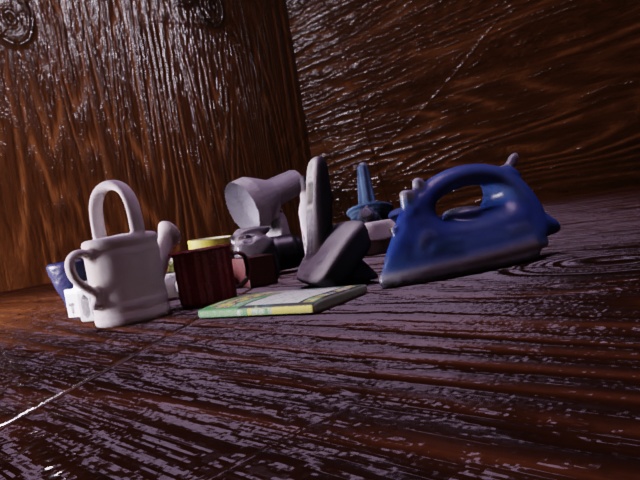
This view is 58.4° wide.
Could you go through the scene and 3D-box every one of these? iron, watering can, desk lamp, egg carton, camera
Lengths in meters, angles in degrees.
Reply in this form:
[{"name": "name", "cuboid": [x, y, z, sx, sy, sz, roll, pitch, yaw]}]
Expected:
[{"name": "iron", "cuboid": [0.178, -0.031, 0.738, 0.259, 0.141, 0.118, -11, 3, -25]}, {"name": "watering can", "cuboid": [-0.270, 0.014, 0.794, 0.100, 0.194, 0.173, -9, 3, 13]}, {"name": "desk lamp", "cuboid": [-0.094, -0.045, 1.269, 0.204, 0.213, 0.117, -11, 3, -37]}, {"name": "egg carton", "cuboid": [0.153, -0.011, 1.243, 0.150, 0.069, 0.107, -10, 2, -9]}, {"name": "camera", "cuboid": [-0.099, 0.020, 1.103, 0.137, 0.101, 0.143, -10, 2, -14]}]

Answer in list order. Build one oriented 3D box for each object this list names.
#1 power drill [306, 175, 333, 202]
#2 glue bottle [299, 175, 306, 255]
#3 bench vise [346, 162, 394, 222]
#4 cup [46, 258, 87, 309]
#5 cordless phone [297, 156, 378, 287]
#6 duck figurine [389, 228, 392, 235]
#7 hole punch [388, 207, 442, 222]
[{"name": "power drill", "cuboid": [0.006, -0.068, 1.501, 0.075, 0.208, 0.230, -9, 2, 5]}, {"name": "glue bottle", "cuboid": [-0.015, -0.026, 0.987, 0.037, 0.173, 0.078, -10, 3, -10]}, {"name": "bench vise", "cuboid": [0.131, -0.092, 1.434, 0.121, 0.220, 0.207, -10, 2, -8]}, {"name": "cup", "cuboid": [-0.459, 0.084, 1.077, 0.092, 0.095, 0.117, -11, 3, -31]}, {"name": "cordless phone", "cuboid": [0.010, -0.028, 0.795, 0.094, 0.185, 0.147, -10, 3, -19]}, {"name": "duck figurine", "cuboid": [0.148, -0.002, 0.832, 0.104, 0.086, 0.077, -10, 3, -9]}, {"name": "hole punch", "cuboid": [0.194, -0.023, 1.088, 0.101, 0.091, 0.108, -11, 3, -27]}]
